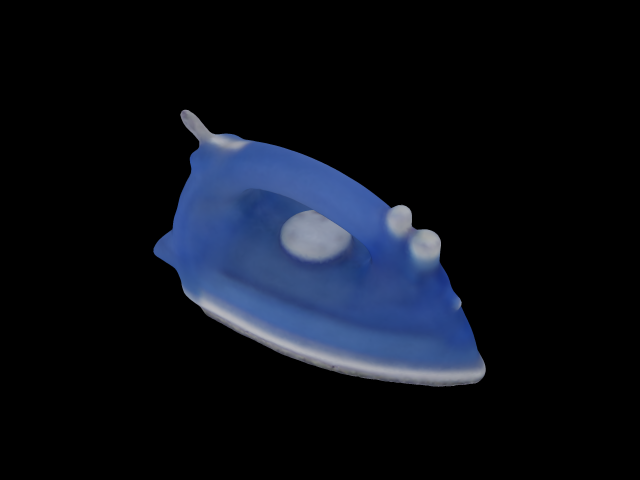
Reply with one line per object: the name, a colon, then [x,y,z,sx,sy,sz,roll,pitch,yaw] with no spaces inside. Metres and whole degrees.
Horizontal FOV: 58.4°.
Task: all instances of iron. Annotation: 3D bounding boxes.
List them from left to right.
iron: [0.004,0.001,0.400,0.257,0.141,0.119,22,49,21]
